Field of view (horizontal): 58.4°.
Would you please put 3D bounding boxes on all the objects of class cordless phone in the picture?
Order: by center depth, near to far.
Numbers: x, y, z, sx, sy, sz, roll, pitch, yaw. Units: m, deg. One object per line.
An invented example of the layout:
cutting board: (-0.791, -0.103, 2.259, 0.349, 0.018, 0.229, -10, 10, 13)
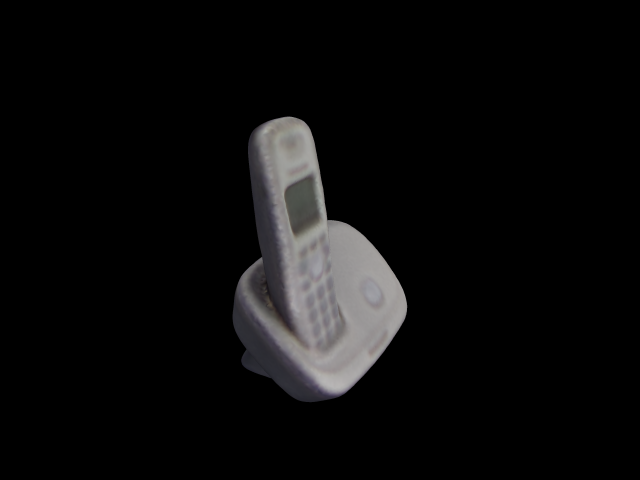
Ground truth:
cordless phone: (0.004, 0.001, 0.400, 0.094, 0.185, 0.148, 12, 27, 25)
